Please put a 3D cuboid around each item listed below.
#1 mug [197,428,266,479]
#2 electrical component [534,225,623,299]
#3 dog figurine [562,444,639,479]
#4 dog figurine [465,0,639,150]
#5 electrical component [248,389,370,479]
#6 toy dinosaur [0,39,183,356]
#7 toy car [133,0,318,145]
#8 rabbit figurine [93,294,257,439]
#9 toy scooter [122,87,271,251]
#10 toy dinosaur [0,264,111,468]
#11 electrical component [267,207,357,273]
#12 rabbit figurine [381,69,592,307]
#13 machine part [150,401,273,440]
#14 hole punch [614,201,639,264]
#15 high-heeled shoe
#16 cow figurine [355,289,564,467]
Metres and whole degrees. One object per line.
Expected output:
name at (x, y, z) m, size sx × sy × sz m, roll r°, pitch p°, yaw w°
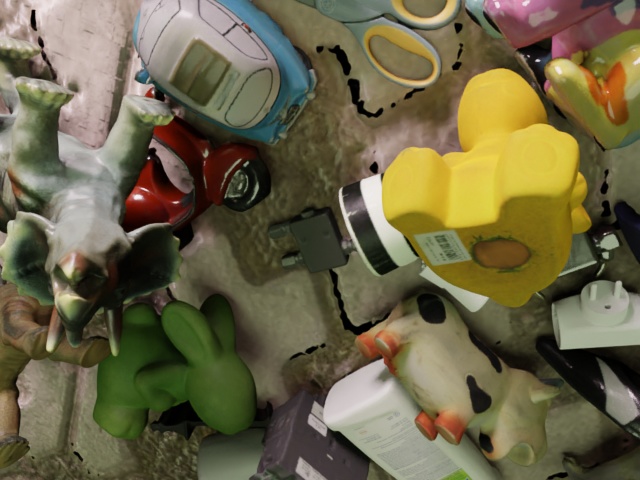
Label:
mug at (-0.081, 0.281, 0.656) m, size 0.107 × 0.081 × 0.109 m, roll -16°, pitch 107°, yaw 11°
electrical component at (0.207, 0.008, 0.474) m, size 0.102 × 0.045 × 0.078 m, roll -31°, pitch 77°, yaw 22°
dog figurine at (0.342, 0.248, 0.494) m, size 0.121 × 0.172 × 0.190 m, roll 34°, pitch 126°, yaw -17°
dog figurine at (0.214, -0.189, 0.337) m, size 0.191 × 0.108 × 0.219 m, roll 43°, pitch 115°, yaw -9°
electrical component at (-0.004, 0.233, 0.581) m, size 0.058 × 0.134 × 0.115 m, roll -39°, pitch 100°, yaw 27°
toy dinosaur at (-0.250, -0.059, 0.463) m, size 0.405 × 0.131 × 0.192 m, roll 30°, pitch 112°, yaw 32°
toy car at (-0.086, -0.140, 0.430) m, size 0.161 × 0.103 × 0.109 m, roll 39°, pitch 115°, yaw -6°
rabbit figurine at (-0.136, 0.136, 0.578) m, size 0.170 × 0.121 × 0.159 m, roll 13°, pitch 97°, yaw 23°
toy scooter at (-0.146, -0.059, 0.503) m, size 0.184 × 0.075 × 0.135 m, roll -30°, pitch 104°, yaw 22°
toy dinosaur at (-0.374, 0.145, 0.573) m, size 0.471 × 0.199 × 0.105 m, roll -43°, pitch 139°, yaw -2°
electrical component at (-0.001, -0.002, 0.527) m, size 0.094 × 0.021 × 0.063 m, roll -13°, pitch 112°, yaw 19°
rabbit figurine at (0.141, -0.049, 0.396) m, size 0.122 × 0.173 × 0.162 m, roll -20°, pitch 135°, yaw 38°
machine part at (-0.121, 0.209, 0.637) m, size 0.139 × 0.084 × 0.039 m, roll 4°, pitch 93°, yaw 2°
hole punch at (0.289, 0.018, 0.412) m, size 0.092 × 0.142 × 0.115 m, roll -10°, pitch 100°, yaw 16°
high-heeled shoe at (0.334, 0.119, 0.469) m, size 0.249 × 0.086 × 0.145 m, roll 34°, pitch 99°, yaw 23°
cow figurine at (0.143, 0.133, 0.517) m, size 0.195 × 0.127 × 0.085 m, roll 51°, pitch 161°, yaw 3°
